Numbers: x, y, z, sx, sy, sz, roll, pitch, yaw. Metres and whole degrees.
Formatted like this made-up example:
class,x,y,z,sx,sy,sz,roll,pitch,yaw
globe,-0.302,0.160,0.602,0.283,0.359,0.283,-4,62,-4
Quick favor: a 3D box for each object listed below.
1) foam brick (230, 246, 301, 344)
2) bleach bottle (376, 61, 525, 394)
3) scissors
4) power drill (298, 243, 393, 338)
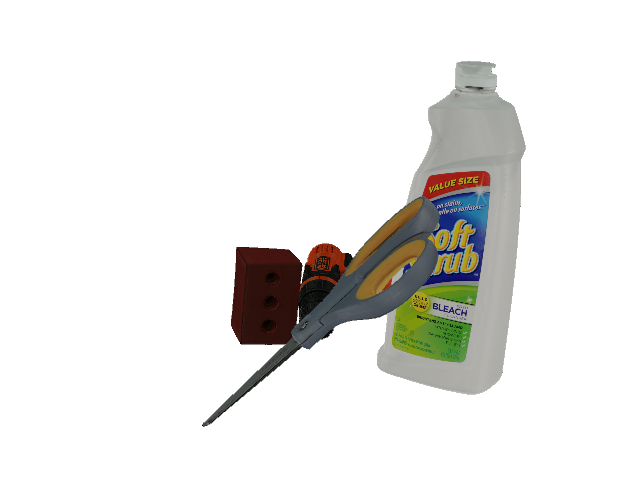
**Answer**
class,x,y,z,sx,sy,sz,roll,pitch,yaw
foam brick,-0.050,0.050,0.970,0.053,0.078,0.051,1,14,-15
bleach bottle,0.103,-0.012,0.827,0.103,0.251,0.067,12,19,30
scissors,0.003,0.054,0.636,0.016,0.202,0.096,42,2,-17
power drill,0.068,0.058,1.241,0.187,0.057,0.184,0,28,4
